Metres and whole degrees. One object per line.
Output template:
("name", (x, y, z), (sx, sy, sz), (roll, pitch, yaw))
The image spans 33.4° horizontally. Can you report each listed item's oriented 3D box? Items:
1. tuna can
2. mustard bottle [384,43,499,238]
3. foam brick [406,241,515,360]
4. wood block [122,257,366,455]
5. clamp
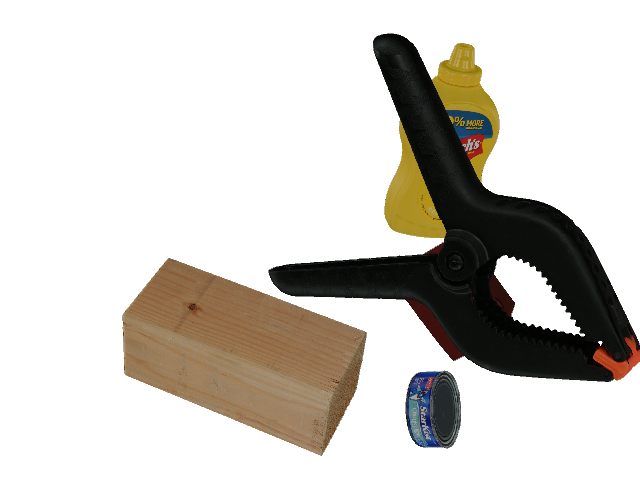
("tuna can", (0.127, 0.189, 1.196), (0.034, 0.086, 0.086), (-5, -2, 28))
("mustard bottle", (0.123, -0.097, 1.036), (0.096, 0.192, 0.058), (3, 28, -9))
("foam brick", (0.109, 0.045, 0.847), (0.051, 0.078, 0.053), (-32, 11, 31))
("wood block", (-0.071, 0.106, 0.998), (0.206, 0.090, 0.090), (20, 44, 14))
("clamp", (0.077, -0.002, 0.561), (0.210, 0.165, 0.036), (29, 25, 25))
